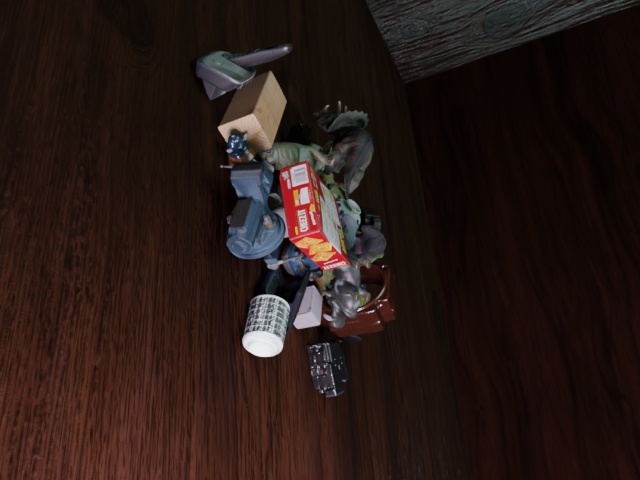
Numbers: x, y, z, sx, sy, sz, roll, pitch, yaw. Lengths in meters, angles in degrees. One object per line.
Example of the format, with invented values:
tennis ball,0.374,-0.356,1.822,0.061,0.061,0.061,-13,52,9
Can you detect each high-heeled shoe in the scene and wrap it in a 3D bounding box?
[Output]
high-heeled shoe,-0.034,-0.178,1.471,0.145,0.086,0.248,32,52,-66

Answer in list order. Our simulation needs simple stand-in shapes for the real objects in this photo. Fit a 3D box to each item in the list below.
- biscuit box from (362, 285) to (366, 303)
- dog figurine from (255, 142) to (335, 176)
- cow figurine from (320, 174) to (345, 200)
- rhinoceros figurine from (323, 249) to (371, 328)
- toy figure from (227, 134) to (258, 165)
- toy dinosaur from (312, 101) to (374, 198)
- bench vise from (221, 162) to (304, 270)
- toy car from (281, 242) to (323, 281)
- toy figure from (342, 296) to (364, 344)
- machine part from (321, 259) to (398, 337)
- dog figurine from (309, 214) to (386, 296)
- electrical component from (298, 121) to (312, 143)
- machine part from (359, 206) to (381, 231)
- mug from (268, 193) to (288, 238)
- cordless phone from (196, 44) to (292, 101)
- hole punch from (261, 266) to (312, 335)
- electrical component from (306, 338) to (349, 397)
biscuit box,0.109,0.176,1.629,0.062,0.059,0.202,28,50,-63
dog figurine,-0.076,-0.201,1.299,0.172,0.190,0.121,-137,-113,-76
cow figurine,0.031,-0.123,1.601,0.127,0.086,0.194,-75,146,-64
rhinoceros figurine,0.058,0.117,1.275,0.073,0.112,0.190,-5,104,-59
toy figure,-0.160,-0.160,1.153,0.154,0.058,0.064,63,37,-34
toy dinosaur,0.083,-0.253,1.471,0.131,0.192,0.405,27,18,-28
bench vise,-0.122,-0.036,1.084,0.240,0.129,0.224,70,13,-48
toy car,-0.038,0.039,1.271,0.109,0.103,0.162,59,28,-19
toy figure,0.087,0.199,1.529,0.089,0.082,0.180,56,31,-49
machine part,0.097,0.148,1.411,0.201,0.201,0.087,-77,149,-50
dog figurine,0.055,0.057,1.385,0.191,0.108,0.219,29,77,-16
electrical component,-0.048,-0.296,1.563,0.078,0.045,0.102,96,-2,-56
machine part,0.125,-0.020,1.664,0.056,0.179,0.179,9,60,-22
mug,-0.100,-0.051,1.212,0.107,0.081,0.109,-31,106,-61
cordless phone,-0.153,-0.368,1.130,0.147,0.184,0.088,-65,141,-60
hole punch,-0.080,0.122,1.161,0.142,0.092,0.115,-72,177,-61
electrical component,0.022,0.313,1.318,0.115,0.058,0.134,8,69,-66
